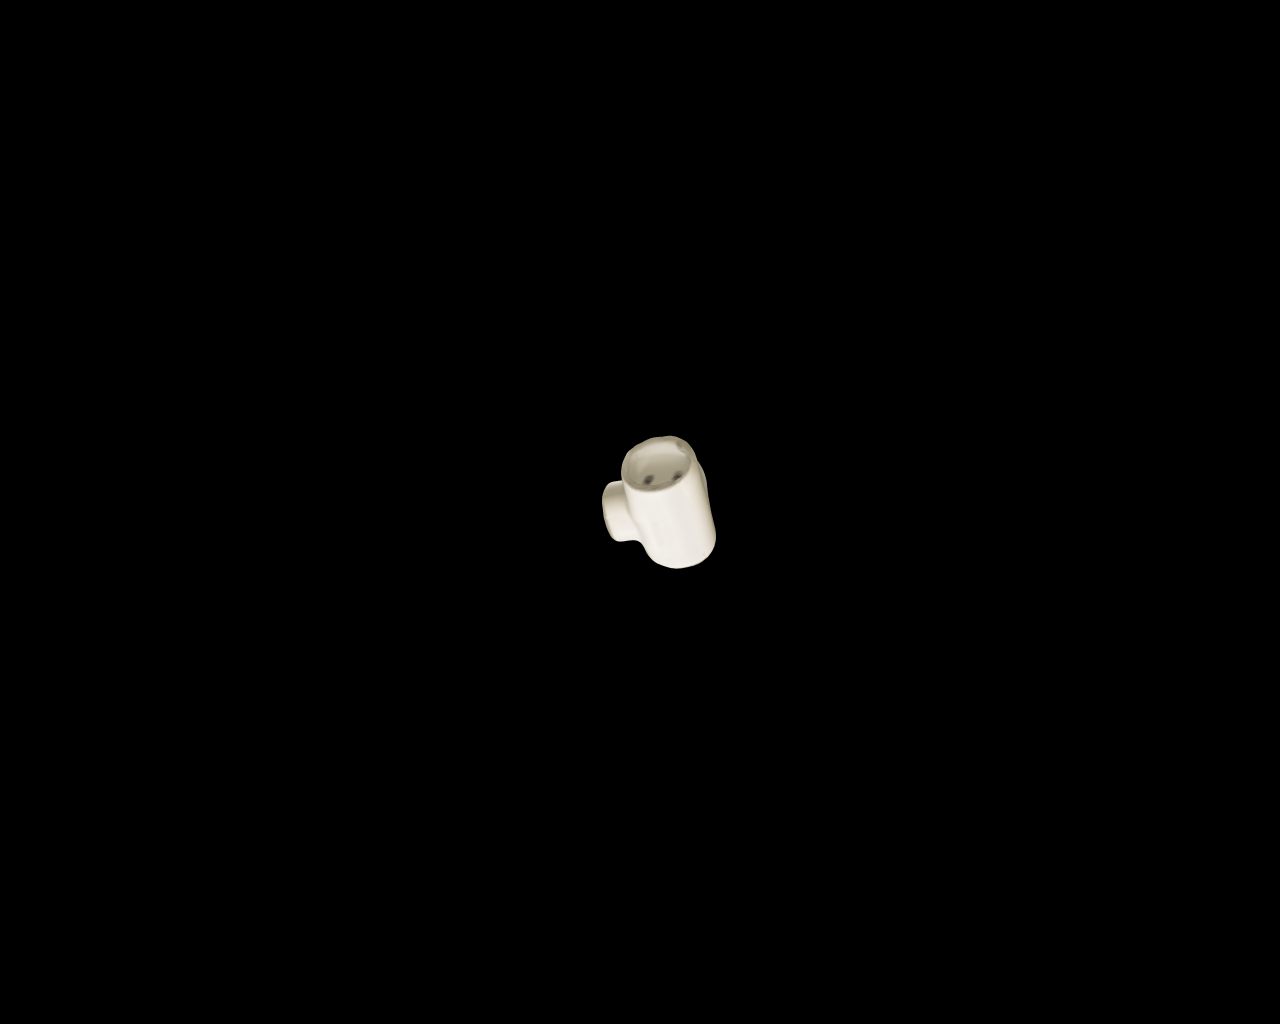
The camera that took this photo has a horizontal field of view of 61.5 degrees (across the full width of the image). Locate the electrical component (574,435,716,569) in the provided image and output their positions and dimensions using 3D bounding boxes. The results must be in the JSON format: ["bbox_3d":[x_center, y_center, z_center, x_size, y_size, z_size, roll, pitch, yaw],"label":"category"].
[{"bbox_3d":[0.001,-0.003,0.650,0.079,0.043,0.077,-8,-39,10],"label":"electrical component"}]
